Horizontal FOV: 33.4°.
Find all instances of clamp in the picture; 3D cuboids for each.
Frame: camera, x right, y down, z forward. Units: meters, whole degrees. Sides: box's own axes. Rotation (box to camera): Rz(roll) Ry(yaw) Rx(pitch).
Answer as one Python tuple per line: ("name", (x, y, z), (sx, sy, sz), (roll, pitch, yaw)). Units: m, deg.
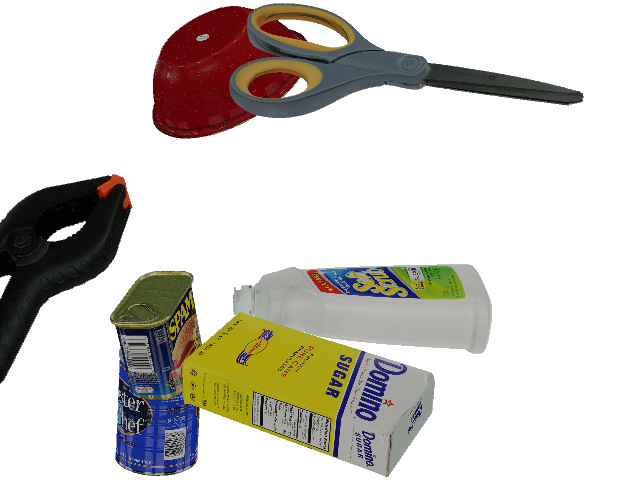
("clamp", (-0.198, 0.011, 0.683), (0.120, 0.039, 0.171), (30, 54, 17))

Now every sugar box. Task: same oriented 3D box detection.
("sugar box", (-0.009, 0.114, 0.824), (0.176, 0.048, 0.093), (13, 29, 22))

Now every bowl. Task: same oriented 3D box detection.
("bowl", (-0.094, -0.165, 0.973), (0.162, 0.055, 0.162), (-18, 38, 15))

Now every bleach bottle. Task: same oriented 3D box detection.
("bleach bottle", (0.038, 0.066, 1.078), (0.250, 0.068, 0.102), (1, 28, -7))

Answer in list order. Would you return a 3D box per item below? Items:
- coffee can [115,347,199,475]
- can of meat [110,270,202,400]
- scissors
("coffee can", (-0.197, 0.201, 1.307), (0.103, 0.140, 0.103), (5, 15, -1))
("can of meat", (-0.150, 0.089, 1.002), (0.057, 0.084, 0.102), (-1, 26, 13))
("scissors", (0.035, -0.085, 0.600), (0.202, 0.096, 0.016), (25, -32, 23))
